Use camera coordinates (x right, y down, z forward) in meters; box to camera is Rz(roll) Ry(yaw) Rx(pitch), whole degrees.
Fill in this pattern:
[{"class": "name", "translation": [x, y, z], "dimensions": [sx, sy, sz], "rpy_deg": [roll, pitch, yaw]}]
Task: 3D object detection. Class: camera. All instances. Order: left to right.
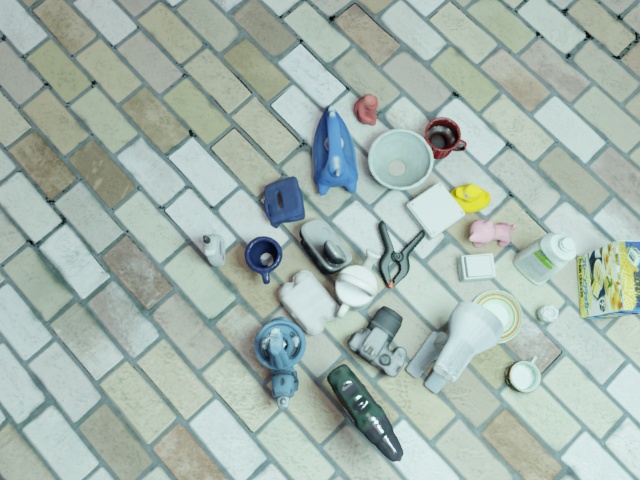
[{"class": "camera", "translation": [0.155, 0.238, 1.376], "dimensions": [0.143, 0.101, 0.137], "rpy_deg": [33, 80, 7]}]

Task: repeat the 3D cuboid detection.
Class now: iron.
[{"class": "iron", "translation": [0.034, -0.251, 1.462], "dimensions": [0.118, 0.141, 0.258], "rpy_deg": [-6, 78, -1]}]

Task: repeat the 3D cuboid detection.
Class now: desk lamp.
[{"class": "desk lamp", "translation": [0.309, 0.252, 1.315], "dimensions": [0.118, 0.213, 0.203], "rpy_deg": [37, 80, 8]}]

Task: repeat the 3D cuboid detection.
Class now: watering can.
[{"class": "watering can", "translation": [0.087, 0.103, 1.358], "dimensions": [0.101, 0.194, 0.173], "rpy_deg": [6, 78, 2]}]

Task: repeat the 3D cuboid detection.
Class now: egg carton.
[{"class": "egg carton", "translation": [-0.028, 0.155, 1.410], "dimensions": [0.107, 0.069, 0.150], "rpy_deg": [-41, 81, -8]}]

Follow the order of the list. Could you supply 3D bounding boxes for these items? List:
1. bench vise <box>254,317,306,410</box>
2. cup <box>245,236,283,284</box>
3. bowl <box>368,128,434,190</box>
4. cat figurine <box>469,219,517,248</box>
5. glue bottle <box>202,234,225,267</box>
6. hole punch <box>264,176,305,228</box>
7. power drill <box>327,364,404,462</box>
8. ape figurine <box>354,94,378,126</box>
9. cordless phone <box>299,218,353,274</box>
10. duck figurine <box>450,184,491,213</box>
[{"class": "bench vise", "translation": [-0.079, 0.273, 1.308], "dimensions": [0.121, 0.220, 0.207], "rpy_deg": [-22, 78, -4]}, {"class": "cup", "translation": [-0.134, 0.056, 1.419], "dimensions": [0.091, 0.095, 0.118], "rpy_deg": [-8, 78, -1]}, {"class": "bowl", "translation": [0.205, -0.199, 1.484], "dimensions": [0.167, 0.075, 0.167], "rpy_deg": [0, 78, 0]}, {"class": "cat figurine", "translation": [0.424, -0.022, 1.424], "dimensions": [0.128, 0.118, 0.067], "rpy_deg": [-6, 78, -1]}, {"class": "glue bottle", "translation": [-0.261, 0.015, 1.388], "dimensions": [0.037, 0.173, 0.078], "rpy_deg": [-5, 78, -1]}, {"class": "hole punch", "translation": [-0.092, -0.096, 1.454], "dimensions": [0.101, 0.091, 0.108], "rpy_deg": [-12, 78, -2]}, {"class": "power drill", "translation": [0.101, 0.385, 1.289], "dimensions": [0.075, 0.208, 0.229], "rpy_deg": [-37, 80, -7]}, {"class": "ape figurine", "translation": [0.127, -0.353, 1.509], "dimensions": [0.076, 0.092, 0.078], "rpy_deg": [38, 80, 8]}, {"class": "cordless phone", "translation": [0.013, 0.005, 1.384], "dimensions": [0.094, 0.185, 0.147], "rpy_deg": [-39, 80, -7]}, {"class": "duck figurine", "translation": [0.387, -0.115, 1.460], "dimensions": [0.104, 0.086, 0.077], "rpy_deg": [5, 78, 1]}]
